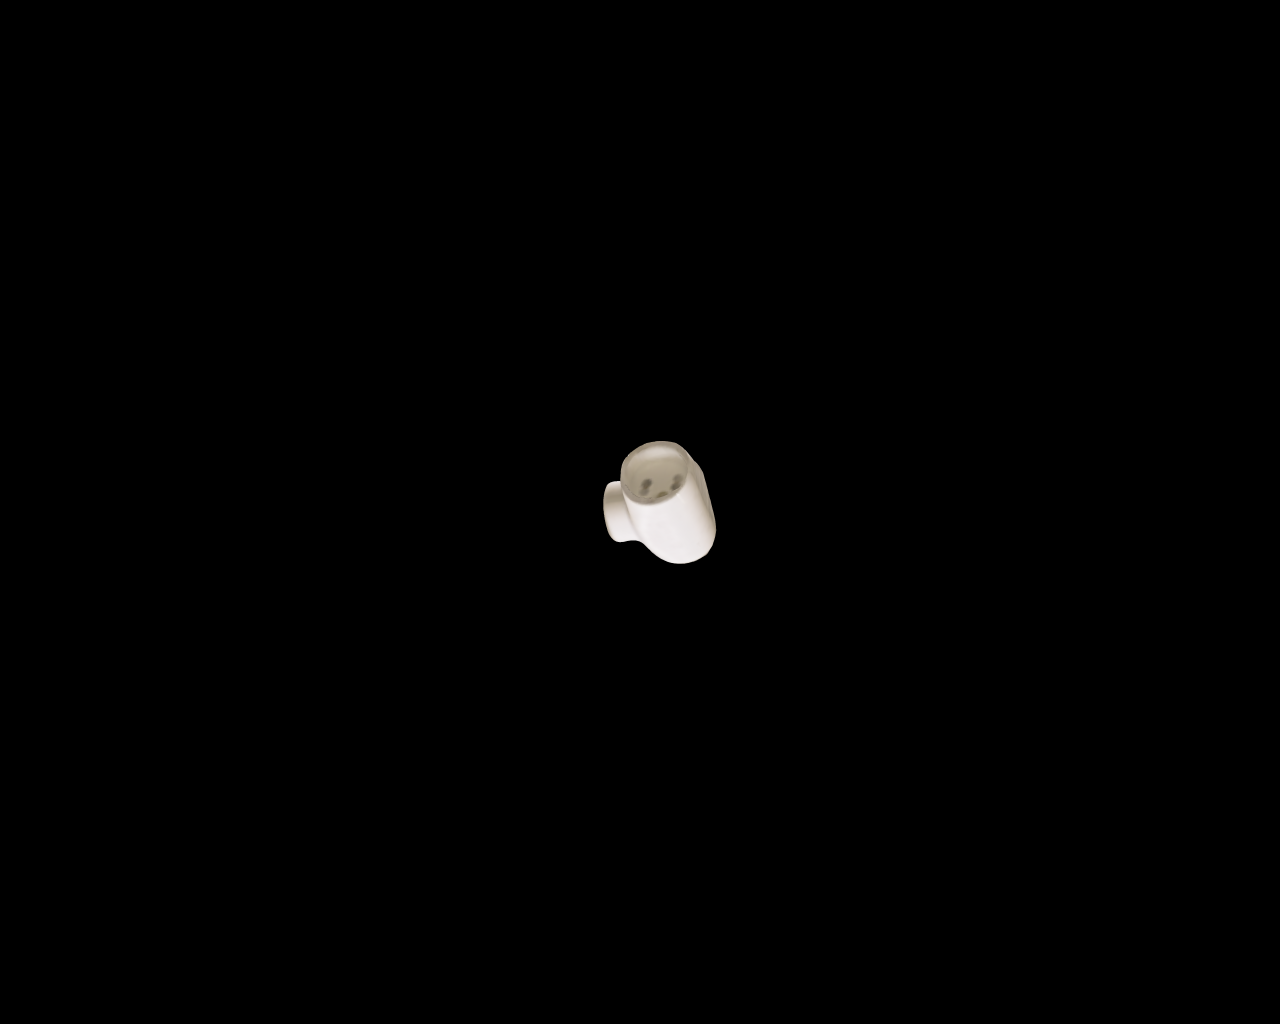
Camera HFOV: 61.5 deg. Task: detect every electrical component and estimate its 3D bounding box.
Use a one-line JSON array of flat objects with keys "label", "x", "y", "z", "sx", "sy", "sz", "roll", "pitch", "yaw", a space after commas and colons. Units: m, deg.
[{"label": "electrical component", "x": 0.001, "y": -0.003, "z": 0.650, "sx": 0.079, "sy": 0.044, "sz": 0.077, "roll": -8, "pitch": -31, "yaw": 13}]
